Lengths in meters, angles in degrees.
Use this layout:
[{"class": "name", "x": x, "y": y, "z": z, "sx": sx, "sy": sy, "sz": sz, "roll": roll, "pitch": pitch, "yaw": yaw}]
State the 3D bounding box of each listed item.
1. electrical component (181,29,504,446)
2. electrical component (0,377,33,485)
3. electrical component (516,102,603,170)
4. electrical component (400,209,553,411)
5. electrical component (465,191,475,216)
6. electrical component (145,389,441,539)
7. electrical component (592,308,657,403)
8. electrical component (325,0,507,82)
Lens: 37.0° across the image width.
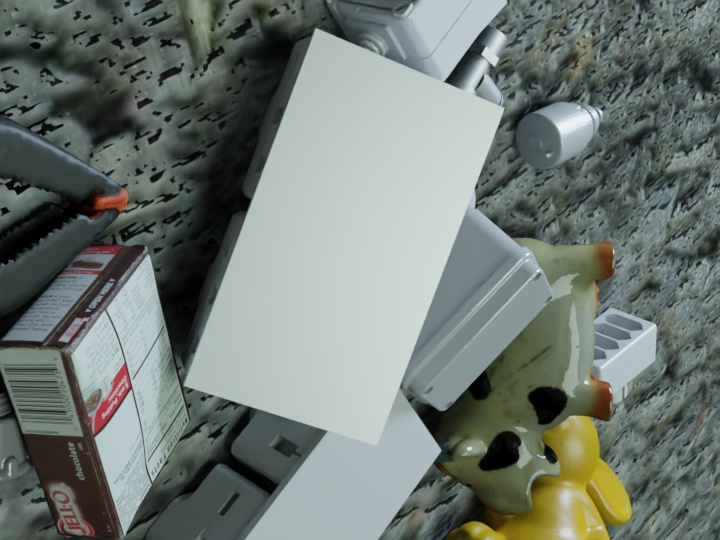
[{"class": "electrical component", "x": -0.014, "y": -0.017, "z": 0.567, "sx": 0.105, "sy": 0.060, "sz": 0.186, "roll": 20, "pitch": 93, "yaw": -16}, {"class": "electrical component", "x": -0.171, "y": 0.064, "z": 0.482, "sx": 0.048, "sy": 0.048, "sz": 0.062, "roll": -7, "pitch": 104, "yaw": -46}, {"class": "electrical component", "x": 0.144, "y": -0.099, "z": 0.757, "sx": 0.078, "sy": 0.040, "sz": 0.040, "roll": -27, "pitch": 126, "yaw": -38}, {"class": "electrical component", "x": 0.062, "y": 0.028, "z": 0.676, "sx": 0.113, "sy": 0.057, "sz": 0.078, "roll": -46, "pitch": 158, "yaw": 0}, {"class": "electrical component", "x": 0.036, "y": -0.062, "z": 0.651, "sx": 0.077, "sy": 0.043, "sz": 0.079, "roll": 7, "pitch": 102, "yaw": -49}, {"class": "electrical component", "x": -0.044, "y": 0.144, "z": 0.645, "sx": 0.186, "sy": 0.060, "sz": 0.105, "roll": -51, "pitch": 137, "yaw": -18}, {"class": "electrical component", "x": 0.206, "y": 0.087, "z": 0.905, "sx": 0.083, "sy": 0.047, "sz": 0.075, "roll": -30, "pitch": 127, "yaw": -35}, {"class": "electrical component", "x": 0.032, "y": -0.146, "z": 0.595, "sx": 0.096, "sy": 0.062, "sz": 0.061, "roll": -54, "pitch": 138, "yaw": -15}]
